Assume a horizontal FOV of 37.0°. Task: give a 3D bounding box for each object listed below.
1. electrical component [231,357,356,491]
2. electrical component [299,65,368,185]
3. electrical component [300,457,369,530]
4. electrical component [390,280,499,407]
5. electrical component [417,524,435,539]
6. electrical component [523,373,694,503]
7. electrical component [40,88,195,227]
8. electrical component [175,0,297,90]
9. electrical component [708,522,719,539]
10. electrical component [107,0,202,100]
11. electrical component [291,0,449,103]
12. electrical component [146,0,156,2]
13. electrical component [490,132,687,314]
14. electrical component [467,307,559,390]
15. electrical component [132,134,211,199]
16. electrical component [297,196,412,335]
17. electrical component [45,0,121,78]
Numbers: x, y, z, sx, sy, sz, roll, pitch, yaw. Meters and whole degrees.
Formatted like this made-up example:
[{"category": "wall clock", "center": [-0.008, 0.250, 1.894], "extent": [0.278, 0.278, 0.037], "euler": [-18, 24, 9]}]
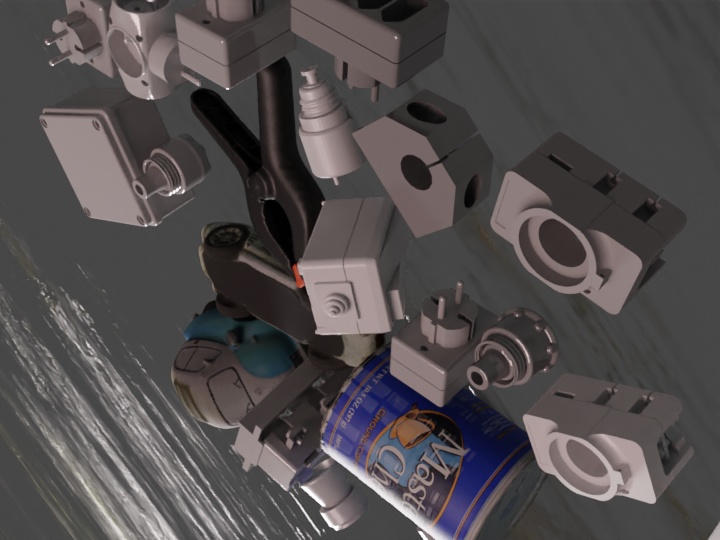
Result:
[{"category": "electrical component", "center": [-0.037, 0.114, 0.866], "extent": [0.063, 0.121, 0.078], "euler": [40, 146, 13]}, {"category": "electrical component", "center": [-0.022, -0.098, 0.716], "extent": [0.040, 0.040, 0.078], "euler": [12, 130, 45]}, {"category": "electrical component", "center": [-0.023, 0.211, 1.016], "extent": [0.055, 0.045, 0.045], "euler": [55, 147, -6]}, {"category": "electrical component", "center": [0.059, 0.039, 0.727], "extent": [0.047, 0.066, 0.076], "euler": [32, 143, 27]}, {"category": "electrical component", "center": [0.062, 0.200, 0.900], "extent": [0.055, 0.045, 0.045], "euler": [54, 147, -5]}, {"category": "electrical component", "center": [0.155, 0.108, 0.686], "extent": [0.089, 0.056, 0.050], "euler": [9, 128, 47]}, {"category": "electrical component", "center": [-0.210, -0.099, 0.931], "extent": [0.109, 0.056, 0.108], "euler": [10, 129, 46]}, {"category": "electrical component", "center": [-0.080, -0.170, 0.694], "extent": [0.047, 0.066, 0.076], "euler": [32, 143, 27]}, {"category": "electrical component", "center": [0.238, 0.159, 0.649], "extent": [0.040, 0.040, 0.078], "euler": [35, 144, 24]}, {"category": "electrical component", "center": [-0.146, -0.163, 0.801], "extent": [0.079, 0.044, 0.077], "euler": [34, 144, 25]}, {"category": "electrical component", "center": [0.004, -0.135, 0.642], "extent": [0.083, 0.047, 0.075], "euler": [34, 144, 25]}, {"category": "electrical component", "center": [-0.131, -0.224, 0.706], "extent": [0.096, 0.062, 0.061], "euler": [51, 148, 0]}, {"category": "electrical component", "center": [0.123, -0.024, 0.596], "extent": [0.089, 0.056, 0.050], "euler": [38, 145, 21]}, {"category": "electrical component", "center": [0.096, 0.056, 0.700], "extent": [0.048, 0.062, 0.048], "euler": [28, 134, 35]}, {"category": "electrical component", "center": [-0.156, -0.080, 0.877], "extent": [0.043, 0.062, 0.043], "euler": [32, 143, 28]}, {"category": "electrical component", "center": [0.000, 0.000, 0.729], "extent": [0.061, 0.096, 0.061], "euler": [-3, 125, 15]}, {"category": "electrical component", "center": [-0.210, -0.183, 0.829], "extent": [0.047, 0.077, 0.065], "euler": [33, 143, 25]}]
